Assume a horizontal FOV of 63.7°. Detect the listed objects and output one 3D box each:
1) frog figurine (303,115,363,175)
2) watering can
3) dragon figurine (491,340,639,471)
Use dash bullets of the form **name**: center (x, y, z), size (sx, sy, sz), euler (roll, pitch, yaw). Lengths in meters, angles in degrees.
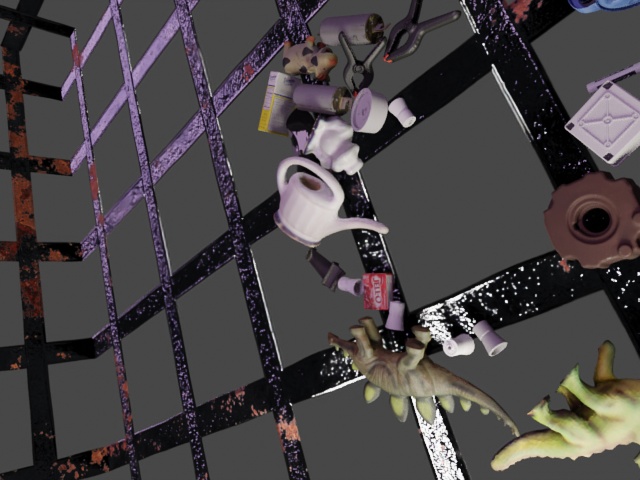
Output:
- **frog figurine**: center (0.049, -0.246, 1.360), size (0.160, 0.137, 0.123), euler (30, 8, 3)
- **watering can**: center (0.004, -0.068, 1.357), size (0.351, 0.219, 0.105), euler (41, 39, 17)
- **dragon figurine**: center (0.493, 0.333, 0.857), size (0.246, 0.403, 0.122), euler (43, 27, 29)
